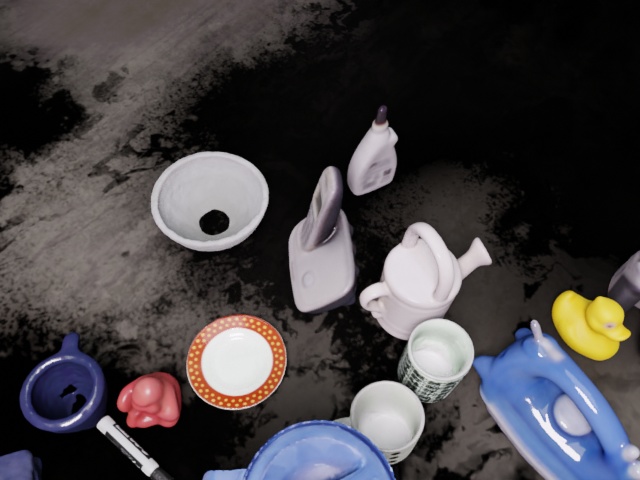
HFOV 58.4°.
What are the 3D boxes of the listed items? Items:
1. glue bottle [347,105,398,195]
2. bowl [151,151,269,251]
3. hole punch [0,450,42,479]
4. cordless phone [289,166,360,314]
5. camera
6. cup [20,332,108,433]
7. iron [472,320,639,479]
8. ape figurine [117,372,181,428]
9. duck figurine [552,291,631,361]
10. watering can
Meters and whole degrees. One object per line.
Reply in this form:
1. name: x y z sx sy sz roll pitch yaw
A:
1. glue bottle: 0.084 -0.138 0.858 0.078 0.173 0.037 -22 62 -16
2. bowl: -0.158 -0.045 0.845 0.167 0.075 0.167 2 59 -3
3. hole punch: -0.362 0.286 0.621 0.109 0.091 0.101 -19 62 -14
4. cordless phone: 0.007 0.003 0.761 0.094 0.185 0.147 -6 59 -7
5. camera: 0.476 0.099 0.783 0.143 0.101 0.137 29 61 14
6. cup: -0.294 0.179 0.688 0.092 0.095 0.117 -4 59 -6
7. iron: 0.305 0.213 0.678 0.119 0.141 0.257 -28 64 -19
8. ape figurine: -0.203 0.190 0.689 0.077 0.092 0.076 32 62 15
9. duck figurine: 0.374 0.106 0.781 0.078 0.086 0.104 -30 65 -19
10. watering can: 0.136 0.044 0.739 0.173 0.194 0.100 -38 68 -23
